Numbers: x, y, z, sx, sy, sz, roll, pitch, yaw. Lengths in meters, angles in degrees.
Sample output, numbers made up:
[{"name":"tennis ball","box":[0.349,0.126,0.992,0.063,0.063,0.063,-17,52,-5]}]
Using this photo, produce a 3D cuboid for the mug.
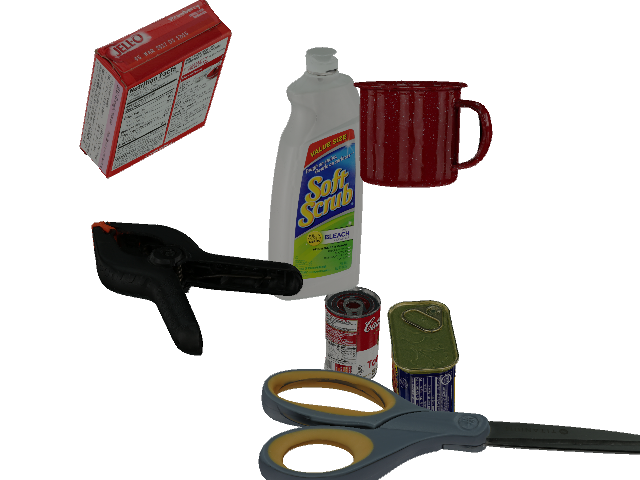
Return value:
[{"name":"mug","box":[0.084,-0.087,0.872,0.117,0.081,0.093,5,12,26]}]

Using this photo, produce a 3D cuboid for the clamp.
[{"name":"clamp","box":[-0.100,0.022,0.798,0.120,0.039,0.172,-17,37,-41]}]

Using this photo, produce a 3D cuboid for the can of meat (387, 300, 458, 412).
[{"name":"can of meat","box":[0.093,0.118,0.972,0.057,0.084,0.102,-4,32,1]}]

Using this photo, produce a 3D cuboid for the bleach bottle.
[{"name":"bleach bottle","box":[-0.007,-0.067,1.072,0.102,0.251,0.068,-9,28,-18]}]

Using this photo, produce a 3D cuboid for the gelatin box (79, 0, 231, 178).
[{"name":"gelatin box","box":[-0.092,-0.083,0.586,0.073,0.030,0.089,-35,-15,-31]}]

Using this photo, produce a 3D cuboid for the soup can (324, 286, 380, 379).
[{"name":"soup can","box":[0.038,0.117,1.307,0.068,0.102,0.068,1,29,0]}]

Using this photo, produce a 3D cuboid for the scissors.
[{"name":"scissors","box":[0.058,0.102,0.510,0.202,0.016,0.096,11,31,20]}]
